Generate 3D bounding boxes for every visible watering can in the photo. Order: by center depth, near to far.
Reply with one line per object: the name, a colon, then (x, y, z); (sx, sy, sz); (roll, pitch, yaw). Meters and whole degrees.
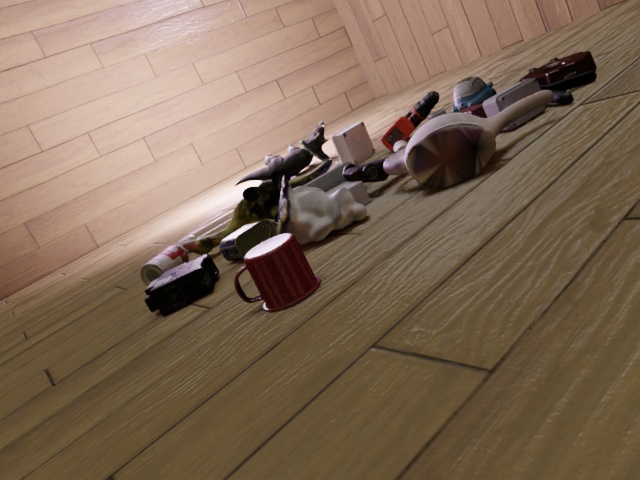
watering can: (0.276, -0.193, 0.953); (0.346, 0.103, 0.228); (-22, 16, 16)

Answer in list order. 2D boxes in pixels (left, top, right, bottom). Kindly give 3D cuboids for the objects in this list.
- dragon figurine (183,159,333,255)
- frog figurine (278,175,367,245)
dragon figurine: (-0.158, -0.077, 1.300); (0.416, 0.121, 0.240); (-34, 9, -34)
frog figurine: (0.003, -0.049, 0.966); (0.159, 0.120, 0.140); (7, 24, -10)
